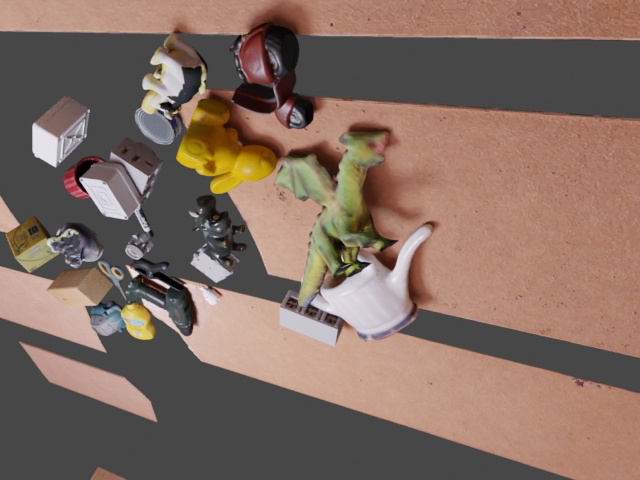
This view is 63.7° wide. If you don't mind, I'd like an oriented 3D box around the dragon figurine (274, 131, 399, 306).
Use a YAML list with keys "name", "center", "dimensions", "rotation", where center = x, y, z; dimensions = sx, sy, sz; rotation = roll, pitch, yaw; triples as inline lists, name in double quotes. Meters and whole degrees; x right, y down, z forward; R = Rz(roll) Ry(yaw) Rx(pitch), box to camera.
- name: "dragon figurine"
  center: [0.003, -0.047, 0.936]
  dimensions: [0.403, 0.123, 0.245]
  rotation: [-42, 75, 43]

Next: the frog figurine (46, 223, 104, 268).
- name: "frog figurine"
  center: [-0.687, 0.012, 1.479]
  dimensions: [0.137, 0.123, 0.159]
  rotation: [20, 179, -3]

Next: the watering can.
- name: "watering can"
  center: [0.121, 0.095, 1.041]
  dimensions: [0.344, 0.106, 0.221]
  rotation: [-23, 119, 36]
